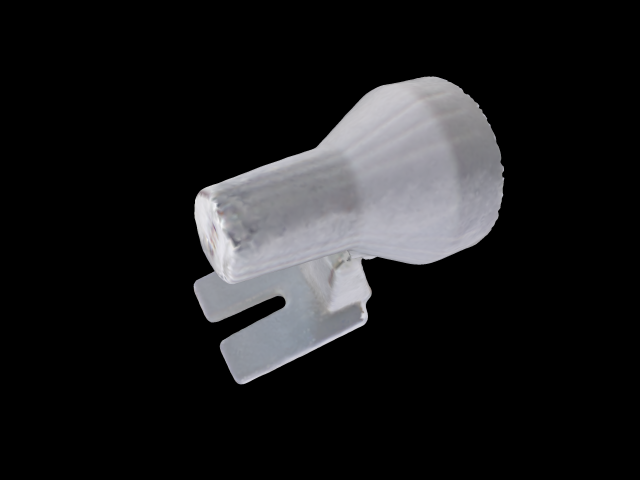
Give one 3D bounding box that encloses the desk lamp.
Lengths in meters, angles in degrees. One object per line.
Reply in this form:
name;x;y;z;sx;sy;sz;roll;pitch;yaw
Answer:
desk lamp;0.004;0.001;0.400;0.203;0.213;0.118;-26;69;-11
